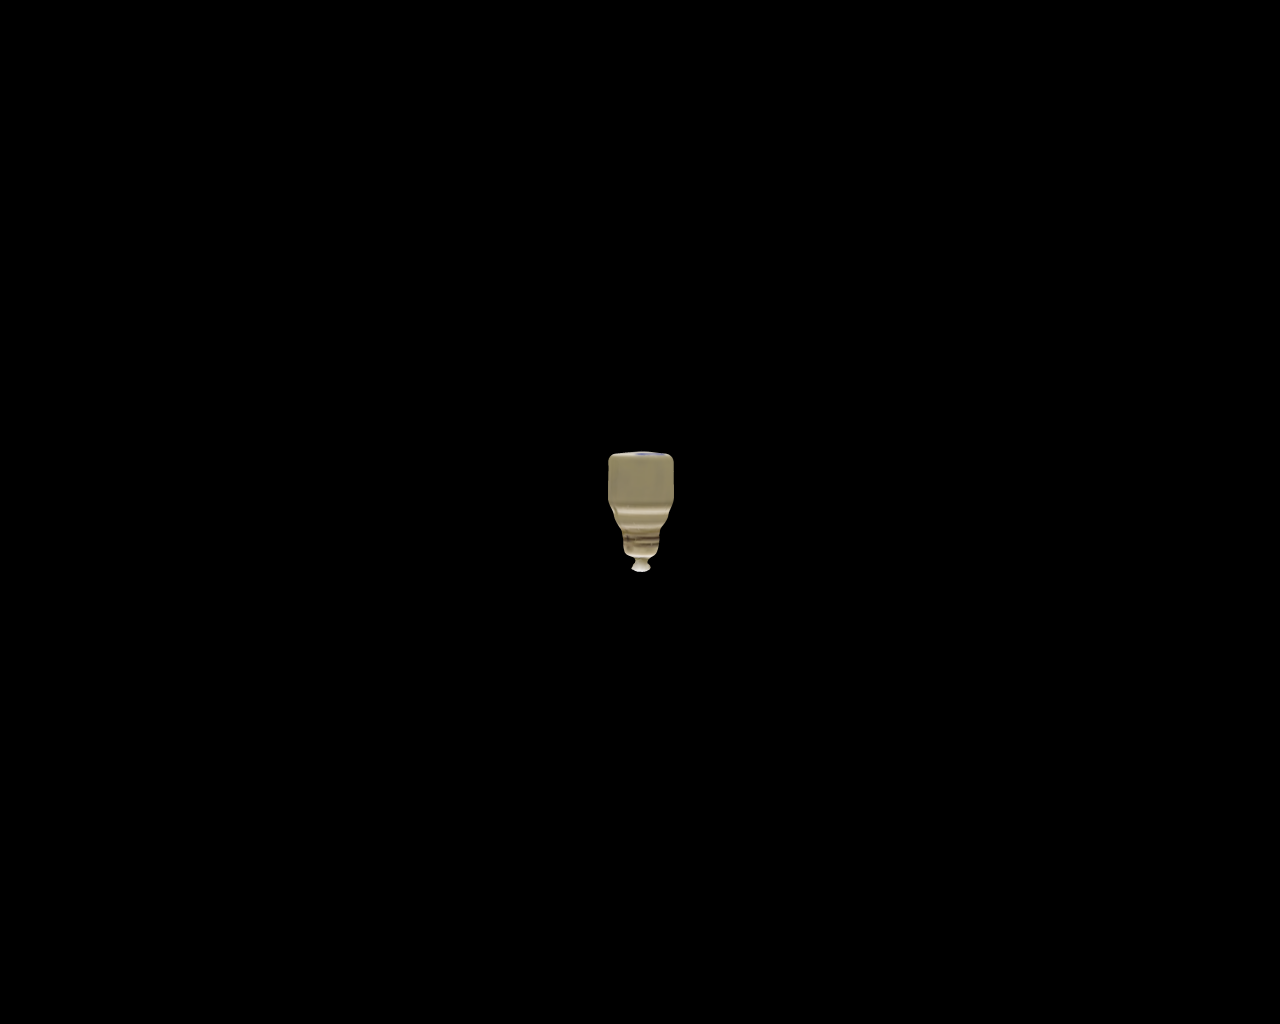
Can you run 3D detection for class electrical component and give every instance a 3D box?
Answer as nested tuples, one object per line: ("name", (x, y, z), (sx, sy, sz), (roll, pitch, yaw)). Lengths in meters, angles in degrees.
("electrical component", (0.001, -0.003, 0.650), (0.040, 0.078, 0.040), (0, 2, 0))
